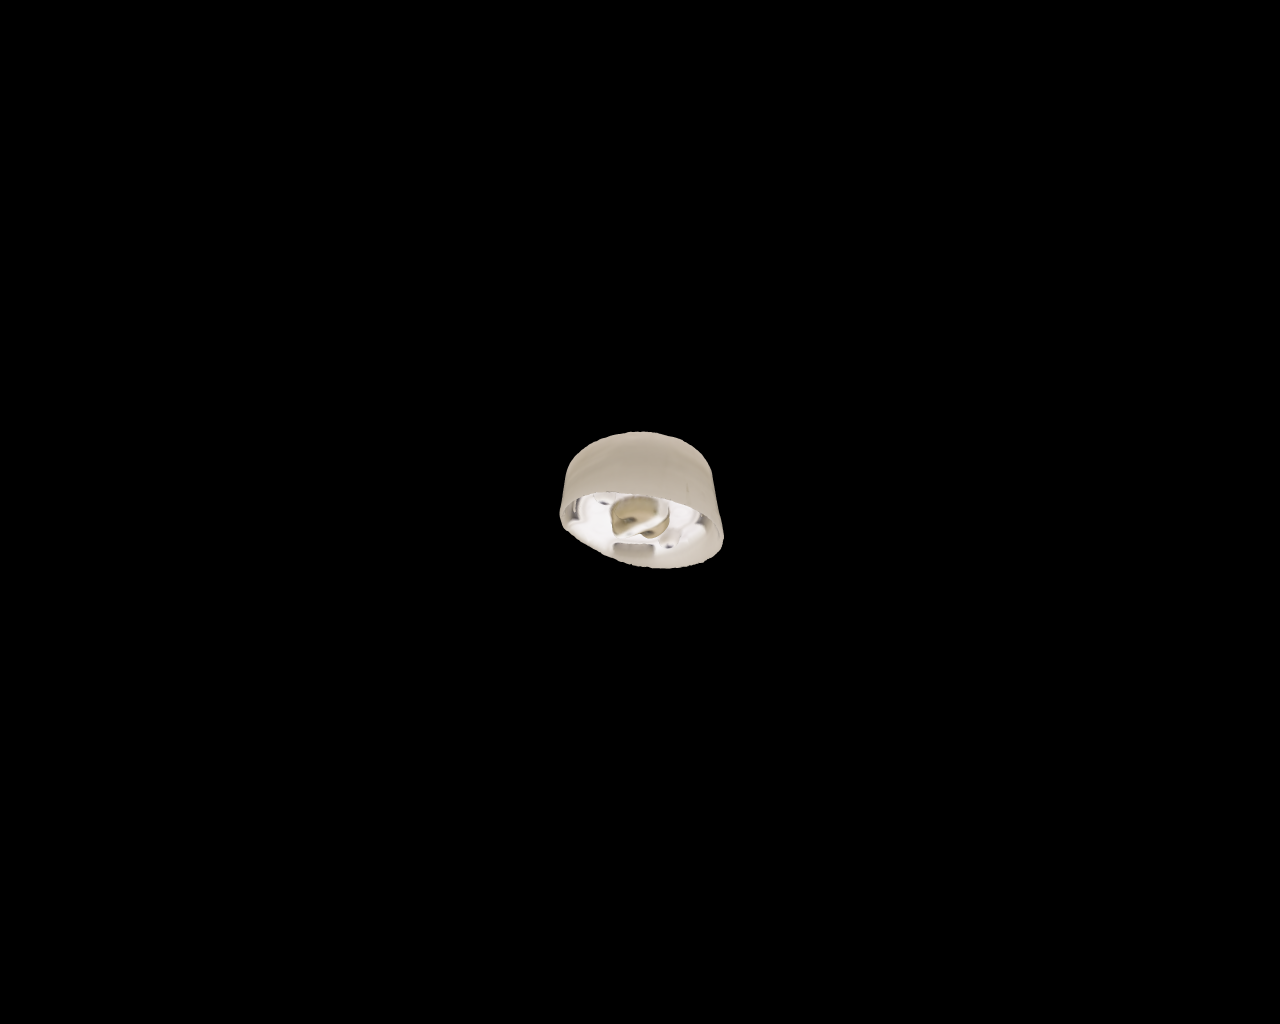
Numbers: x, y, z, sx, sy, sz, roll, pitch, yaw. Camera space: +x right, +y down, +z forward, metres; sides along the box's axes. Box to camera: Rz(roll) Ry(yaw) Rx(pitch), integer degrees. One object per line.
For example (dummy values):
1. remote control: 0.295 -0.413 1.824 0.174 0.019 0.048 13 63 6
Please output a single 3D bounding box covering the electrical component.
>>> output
1. electrical component: 0.001 -0.003 0.650 0.099 0.064 0.099 0 -36 0
